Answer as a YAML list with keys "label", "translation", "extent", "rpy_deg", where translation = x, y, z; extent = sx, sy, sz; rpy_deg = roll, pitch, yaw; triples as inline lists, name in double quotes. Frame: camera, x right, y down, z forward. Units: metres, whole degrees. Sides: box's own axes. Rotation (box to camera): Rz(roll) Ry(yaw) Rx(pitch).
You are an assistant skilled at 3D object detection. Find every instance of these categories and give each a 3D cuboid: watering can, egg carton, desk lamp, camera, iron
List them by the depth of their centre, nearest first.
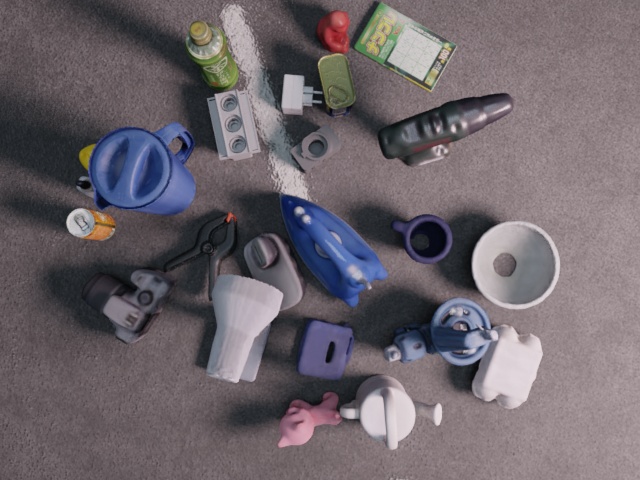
- label: "desk lamp"
  translation: [-0.141, 0.163, 1.017]
  extent: [0.118, 0.213, 0.203]
  rpy_deg: [15, 87, 1]
- label: "watering can"
  translation: [0.126, 0.307, 1.023]
  extent: [0.173, 0.194, 0.101]
  rpy_deg: [-23, 88, -1]
- label: "iron"
  translation: [0.010, 0.004, 1.062]
  extent: [0.118, 0.141, 0.258]
  rpy_deg: [-44, 88, -2]
- label: "camera"
  translation: [-0.367, 0.106, 1.074]
  extent: [0.137, 0.101, 0.143]
  rpy_deg: [31, 88, 1]
- label: "egg carton"
  translation: [0.356, 0.241, 1.091]
  extent: [0.107, 0.069, 0.150]
  rpy_deg: [20, 88, 0]

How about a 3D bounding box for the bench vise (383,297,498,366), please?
- label: "bench vise"
  translation: [0.225, 0.186, 1.017]
  extent: [0.207, 0.219, 0.121]
  rpy_deg: [-36, 88, -2]

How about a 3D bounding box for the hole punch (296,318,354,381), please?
- label: "hole punch"
  translation: [0.011, 0.204, 1.078]
  extent: [0.101, 0.091, 0.109]
  rpy_deg: [14, 87, 0]

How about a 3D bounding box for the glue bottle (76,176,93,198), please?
- label: "glue bottle"
  translation: [-0.405, -0.093, 1.046]
  extent: [0.078, 0.173, 0.037]
  rpy_deg: [19, 87, 1]

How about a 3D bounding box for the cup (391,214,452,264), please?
- label: "cup"
  translation: [0.184, -0.005, 1.087]
  extent: [0.117, 0.095, 0.092]
  rpy_deg: [23, 88, 1]

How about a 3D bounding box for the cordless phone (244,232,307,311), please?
- label: "cordless phone"
  translation: [-0.085, 0.057, 1.037]
  extent: [0.094, 0.185, 0.147]
  rpy_deg: [-28, 88, -1]

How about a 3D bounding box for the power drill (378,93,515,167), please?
- label: "power drill"
  translation: [0.213, -0.196, 1.039]
  extent: [0.229, 0.208, 0.076]
  rpy_deg: [-18, 88, -1]

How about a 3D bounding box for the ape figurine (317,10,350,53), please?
- label: "ape figurine"
  translation: [0.031, -0.410, 1.104]
  extent: [0.076, 0.092, 0.078]
  rpy_deg: [33, 88, 1]

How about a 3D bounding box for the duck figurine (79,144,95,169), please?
- label: "duck figurine"
  translation: [-0.413, -0.156, 1.092]
  extent: [0.104, 0.086, 0.077]
  rpy_deg: [11, 87, 0]

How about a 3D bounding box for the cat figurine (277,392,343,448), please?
- label: "cat figurine"
  translation: [-0.021, 0.336, 1.059]
  extent: [0.128, 0.117, 0.067]
  rpy_deg: [-15, 88, -1]

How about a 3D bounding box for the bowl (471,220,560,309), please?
- label: "bowl"
  translation: [0.363, 0.048, 1.096]
  extent: [0.167, 0.074, 0.167]
  rpy_deg: [0, 88, 0]
